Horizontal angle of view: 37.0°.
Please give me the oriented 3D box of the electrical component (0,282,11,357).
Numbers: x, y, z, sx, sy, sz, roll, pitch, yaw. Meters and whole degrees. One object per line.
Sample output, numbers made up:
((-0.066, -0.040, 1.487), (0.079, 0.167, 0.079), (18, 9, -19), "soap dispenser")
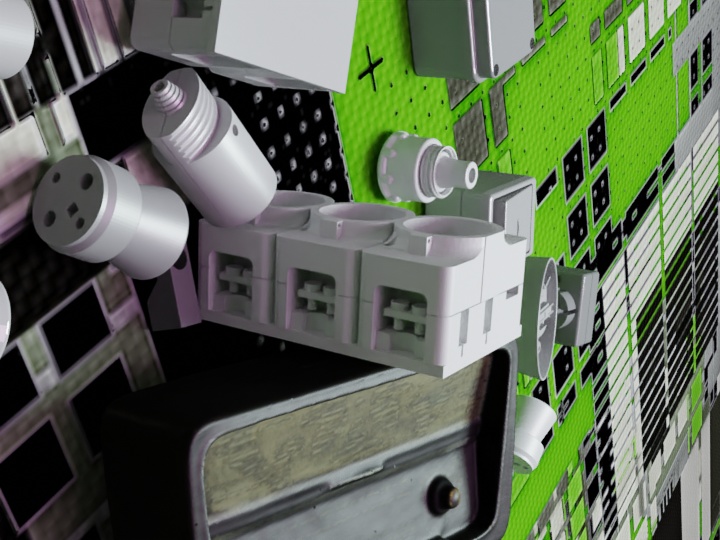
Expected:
((-0.169, 0.017, 0.396), (0.065, 0.044, 0.044), (16, 84, -54), "electrical component")

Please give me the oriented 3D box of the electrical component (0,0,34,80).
((-0.152, -0.090, 0.392), (0.065, 0.044, 0.044), (-6, 104, -63), "electrical component")

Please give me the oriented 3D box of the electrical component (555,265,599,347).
((0.174, 0.033, 0.954), (0.077, 0.047, 0.065), (-8, 106, -58), "electrical component")

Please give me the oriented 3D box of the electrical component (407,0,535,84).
((0.074, -0.189, 0.717), (0.078, 0.057, 0.113), (-41, 132, -46), "electrical component")

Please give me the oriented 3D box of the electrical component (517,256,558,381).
((0.135, 0.036, 0.874), (0.099, 0.064, 0.099), (-23, 118, -54), "electrical component")

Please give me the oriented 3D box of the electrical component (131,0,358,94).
((-0.047, -0.188, 0.516), (0.105, 0.060, 0.186), (4, 95, -59), "electrical component")

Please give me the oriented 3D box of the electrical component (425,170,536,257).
((0.095, -0.036, 0.791), (0.096, 0.061, 0.061), (-24, 118, -54), "electrical component")

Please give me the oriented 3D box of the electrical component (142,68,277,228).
((-0.077, -0.061, 0.520), (0.043, 0.043, 0.081), (-64, 145, -24), "electrical component")

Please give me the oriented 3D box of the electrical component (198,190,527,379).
((0.000, 0.000, 0.560), (0.089, 0.150, 0.061), (-18, 115, -56), "electrical component")

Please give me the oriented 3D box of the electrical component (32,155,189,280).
((-0.110, -0.023, 0.476), (0.055, 0.045, 0.045), (25, 77, -58), "electrical component")

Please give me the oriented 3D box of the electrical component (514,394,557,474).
((0.140, 0.143, 0.933), (0.055, 0.045, 0.045), (-61, 144, -27), "electrical component")

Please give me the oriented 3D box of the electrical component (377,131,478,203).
((0.045, -0.065, 0.701), (0.048, 0.062, 0.048), (-24, 118, -54), "electrical component")
